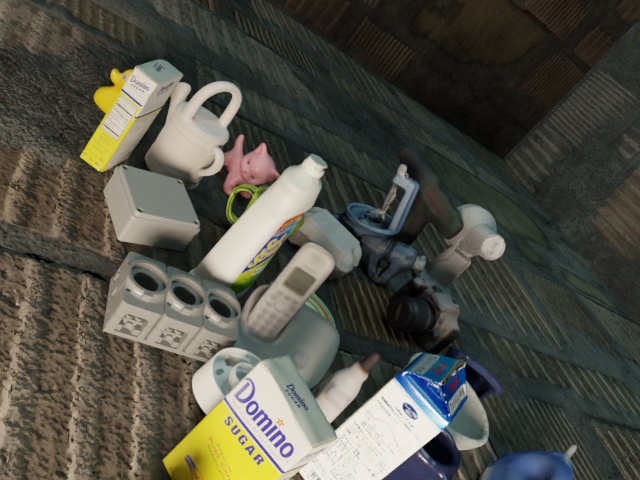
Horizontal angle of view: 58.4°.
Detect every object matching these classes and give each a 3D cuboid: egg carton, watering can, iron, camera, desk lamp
[{"bbox_3d":[0.010,0.004,1.089,0.150,0.069,0.107,44,25,7],"label":"egg carton"},{"bbox_3d":[-0.206,-0.190,0.951,0.173,0.194,0.101,43,25,5],"label":"watering can"},{"bbox_3d":[0.300,0.380,0.808,0.118,0.141,0.259,47,26,12],"label":"iron"},{"bbox_3d":[0.192,0.131,1.103,0.137,0.100,0.143,17,35,-41],"label":"camera"},{"bbox_3d":[0.322,0.038,1.301,0.118,0.213,0.203,34,26,-15],"label":"desk lamp"}]

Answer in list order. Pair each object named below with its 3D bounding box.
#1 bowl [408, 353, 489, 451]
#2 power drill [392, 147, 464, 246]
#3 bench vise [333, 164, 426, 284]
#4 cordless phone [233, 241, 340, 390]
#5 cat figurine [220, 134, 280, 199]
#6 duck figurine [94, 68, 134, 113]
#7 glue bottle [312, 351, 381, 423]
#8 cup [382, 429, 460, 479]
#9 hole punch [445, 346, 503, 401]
[{"bbox_3d":[0.181,0.266,0.904,0.168,0.074,0.167,32,27,-18],"label":"bowl"},{"bbox_3d":[0.206,-0.067,1.312,0.229,0.208,0.076,47,26,14],"label":"power drill"},{"bbox_3d":[0.147,-0.035,1.165,0.208,0.219,0.121,34,26,-13],"label":"bench vise"},{"bbox_3d":[-0.020,0.099,0.760,0.148,0.185,0.094,33,26,-16],"label":"cordless phone"},{"bbox_3d":[-0.132,-0.141,1.066,0.067,0.117,0.127,6,42,-50],"label":"cat figurine"},{"bbox_3d":[-0.332,-0.256,1.007,0.105,0.086,0.077,35,26,-13],"label":"duck figurine"},{"bbox_3d":[0.015,0.188,0.682,0.037,0.173,0.078,41,25,1],"label":"glue bottle"},{"bbox_3d":[0.126,0.299,0.750,0.092,0.095,0.117,23,30,-33],"label":"cup"},{"bbox_3d":[0.271,0.242,1.047,0.108,0.091,0.101,41,25,0],"label":"hole punch"}]
